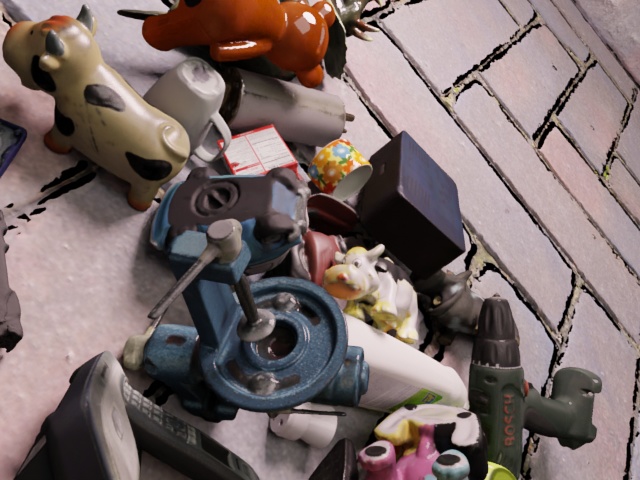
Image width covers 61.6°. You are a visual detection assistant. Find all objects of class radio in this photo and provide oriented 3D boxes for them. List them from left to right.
[{"bbox_3d":[0.132,-0.055,0.754,0.131,0.073,0.230,42,30,-15],"label":"radio"}]

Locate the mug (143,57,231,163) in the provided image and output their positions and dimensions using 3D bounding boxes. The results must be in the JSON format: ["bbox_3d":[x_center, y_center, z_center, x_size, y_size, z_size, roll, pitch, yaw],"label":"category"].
[{"bbox_3d":[-0.144,-0.139,0.592,0.109,0.107,0.081,46,47,-6],"label":"mug"}]

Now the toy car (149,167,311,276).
[{"bbox_3d":[-0.085,-0.012,0.564,0.102,0.162,0.109,75,14,-50],"label":"toy car"}]

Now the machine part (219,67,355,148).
[{"bbox_3d":[-0.052,-0.170,0.709,0.243,0.079,0.079,2,64,-39],"label":"machine part"}]

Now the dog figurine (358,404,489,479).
[{"bbox_3d":[0.105,0.291,0.521,0.191,0.109,0.219,-11,98,-65],"label":"dog figurine"}]

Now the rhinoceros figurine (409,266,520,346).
[{"bbox_3d":[0.208,0.095,0.770,0.190,0.073,0.112,29,51,-24],"label":"rhinoceros figurine"}]

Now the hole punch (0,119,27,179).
[{"bbox_3d":[-0.323,-0.087,0.441,0.116,0.092,0.142,7,56,5],"label":"hole punch"}]

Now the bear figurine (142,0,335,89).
[{"bbox_3d":[-0.080,-0.251,0.615,0.196,0.132,0.120,0,103,-54],"label":"bear figurine"}]

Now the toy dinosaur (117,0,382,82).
[{"bbox_3d":[-0.067,-0.281,0.741,0.192,0.131,0.405,50,51,-4],"label":"toy dinosaur"}]

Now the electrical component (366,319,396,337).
[{"bbox_3d":[0.081,0.134,0.677,0.094,0.021,0.063,14,58,-34],"label":"electrical component"}]

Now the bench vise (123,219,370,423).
[{"bbox_3d":[-0.073,0.068,0.431,0.224,0.240,0.129,14,53,19],"label":"bench vise"}]

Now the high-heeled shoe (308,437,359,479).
[{"bbox_3d":[0.032,0.324,0.487,0.145,0.086,0.249,40,51,-19],"label":"high-heeled shoe"}]

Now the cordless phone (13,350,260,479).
[{"bbox_3d":[-0.119,0.170,0.403,0.184,0.147,0.088,34,83,-15],"label":"cordless phone"}]

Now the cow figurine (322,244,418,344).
[{"bbox_3d":[0.062,0.049,0.603,0.167,0.068,0.098,48,46,-49],"label":"cow figurine"}]

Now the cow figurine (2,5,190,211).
[{"bbox_3d":[-0.212,-0.130,0.518,0.195,0.127,0.085,40,44,-18],"label":"cow figurine"}]

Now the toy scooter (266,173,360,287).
[{"bbox_3d":[-0.001,-0.002,0.656,0.135,0.075,0.184,13,53,-36],"label":"toy scooter"}]

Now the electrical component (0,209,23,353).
[{"bbox_3d":[-0.302,0.036,0.395,0.134,0.058,0.115,-5,67,-42],"label":"electrical component"}]

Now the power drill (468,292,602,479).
[{"bbox_3d":[0.283,0.198,0.713,0.207,0.086,0.232,15,80,-35],"label":"power drill"}]
